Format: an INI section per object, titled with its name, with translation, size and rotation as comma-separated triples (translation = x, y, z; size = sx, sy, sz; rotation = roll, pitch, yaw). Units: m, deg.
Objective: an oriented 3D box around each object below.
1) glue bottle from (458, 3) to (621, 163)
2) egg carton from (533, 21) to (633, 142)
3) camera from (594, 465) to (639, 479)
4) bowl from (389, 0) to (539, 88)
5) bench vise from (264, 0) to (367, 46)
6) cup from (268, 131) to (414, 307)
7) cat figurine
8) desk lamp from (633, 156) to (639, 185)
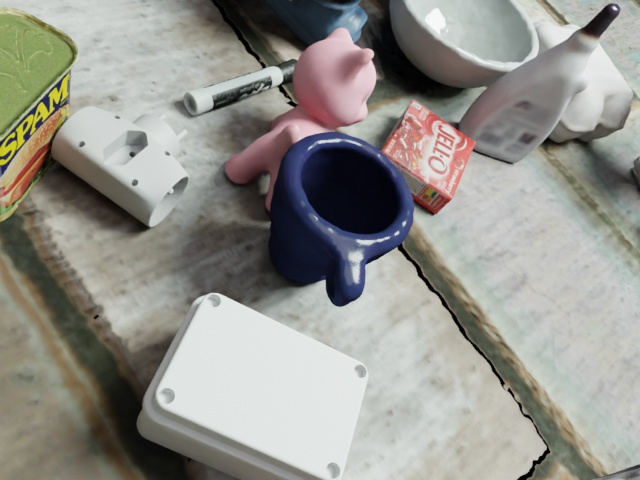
[glue bottle]
translation = 0.202, -0.141, 0.518
size = 0.078, 0.173, 0.037
rotation = 17, 54, -16
[egg carton]
translation = 0.278, -0.180, 0.646
size = 0.107, 0.069, 0.150
rotation = -7, 64, -29
[camera]
translation = 0.235, 0.211, 0.357
size = 0.143, 0.100, 0.136
rotation = -4, 62, -28
[bowl]
translation = 0.136, -0.214, 0.595
size = 0.168, 0.074, 0.167
rotation = 13, 55, -19
[bench vise]
translation = -0.026, -0.277, 0.462
size = 0.208, 0.219, 0.121
rotation = 17, 54, -15
[cup]
translation = 0.003, 0.001, 0.380
size = 0.092, 0.095, 0.117
rotation = 11, 56, -20
[cat figurine]
translation = -0.003, -0.097, 0.424
size = 0.067, 0.117, 0.128
rotation = 35, 51, -2
[desk lamp]
translation = 0.435, -0.111, 0.587
size = 0.204, 0.213, 0.118
rotation = 10, 56, -20
